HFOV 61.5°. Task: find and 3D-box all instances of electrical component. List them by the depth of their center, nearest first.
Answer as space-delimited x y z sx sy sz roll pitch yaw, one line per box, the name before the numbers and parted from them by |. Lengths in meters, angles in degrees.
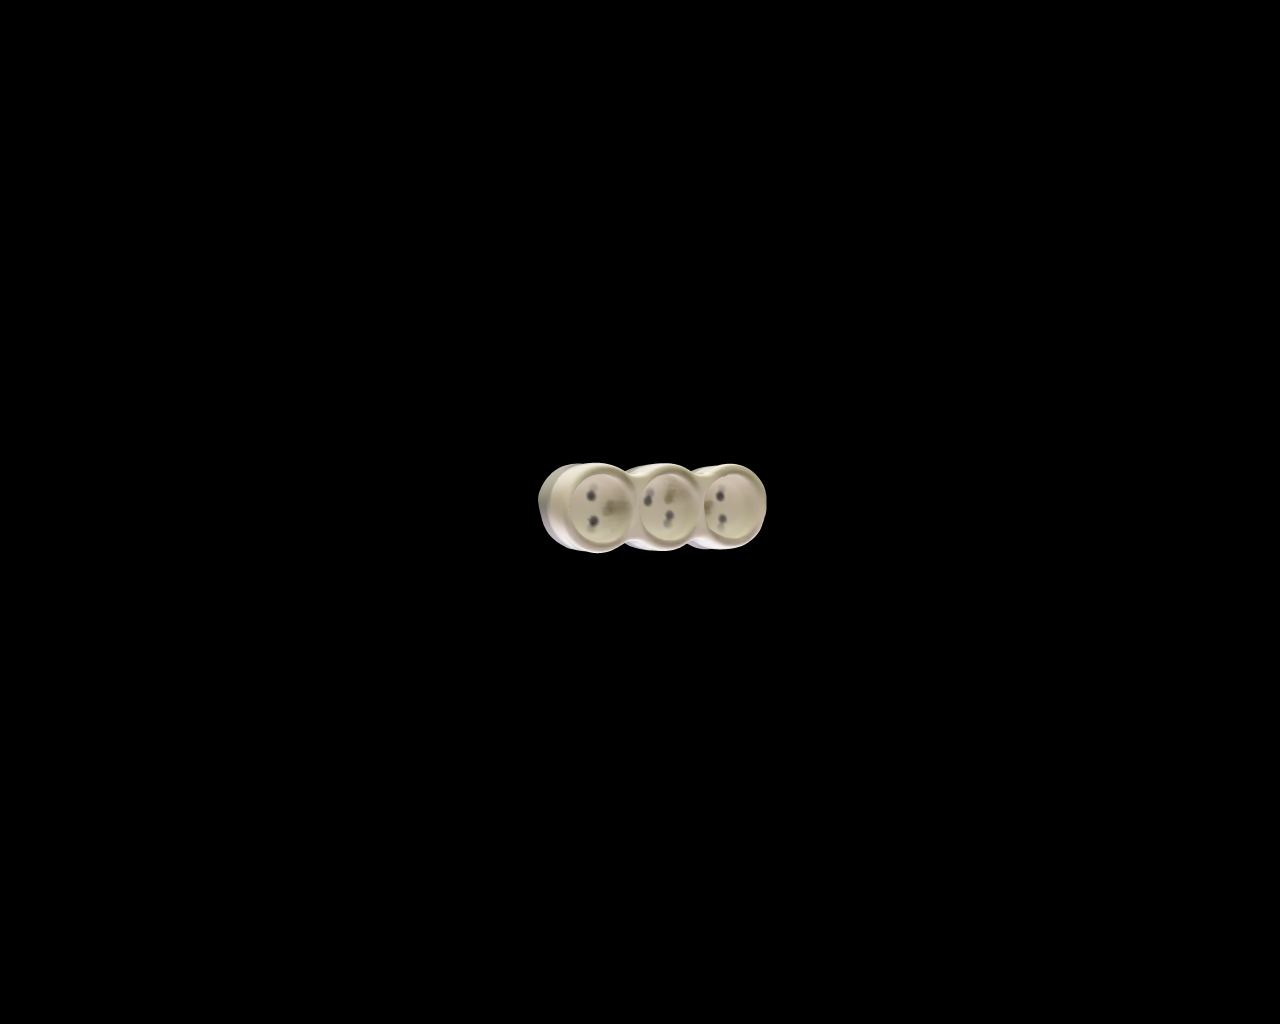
electrical component | 0.001 -0.003 0.650 0.138 0.052 0.073 0 0 -28
